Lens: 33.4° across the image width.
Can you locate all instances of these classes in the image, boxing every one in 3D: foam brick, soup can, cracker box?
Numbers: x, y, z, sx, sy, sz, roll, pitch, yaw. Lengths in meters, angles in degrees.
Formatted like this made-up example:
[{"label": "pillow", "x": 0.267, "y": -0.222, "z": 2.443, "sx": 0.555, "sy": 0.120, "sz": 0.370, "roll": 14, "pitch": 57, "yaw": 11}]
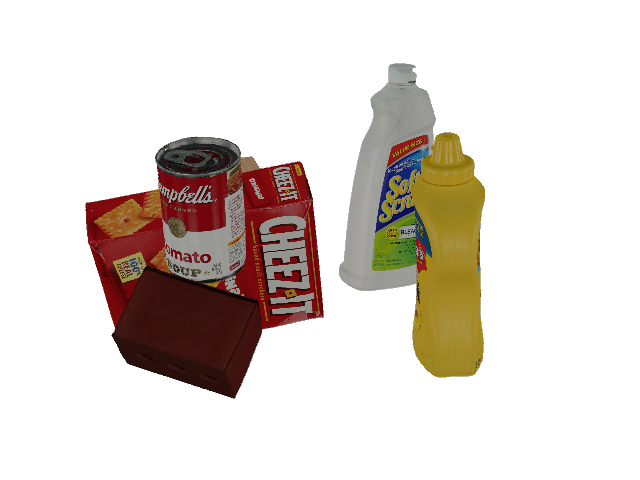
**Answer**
[{"label": "foam brick", "x": -0.082, "y": 0.059, "z": 0.675, "sx": 0.078, "sy": 0.051, "sz": 0.053, "roll": 16, "pitch": -26, "yaw": 11}, {"label": "soup can", "x": -0.097, "y": -0.025, "z": 0.870, "sx": 0.068, "sy": 0.102, "sz": 0.068, "roll": -1, "pitch": 31, "yaw": 0}, {"label": "cracker box", "x": -0.110, "y": 0.023, "z": 1.058, "sx": 0.213, "sy": 0.164, "sz": 0.072, "roll": -11, "pitch": 43, "yaw": -5}]

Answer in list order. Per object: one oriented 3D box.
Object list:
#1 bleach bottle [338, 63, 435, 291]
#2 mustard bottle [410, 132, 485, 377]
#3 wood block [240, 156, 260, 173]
[{"label": "bleach bottle", "x": 0.078, "y": -0.073, "z": 1.207, "sx": 0.102, "sy": 0.251, "sz": 0.068, "roll": -7, "pitch": 21, "yaw": -24}, {"label": "mustard bottle", "x": 0.102, "y": 0.007, "z": 0.852, "sx": 0.058, "sy": 0.192, "sz": 0.096, "roll": -2, "pitch": 25, "yaw": 2}, {"label": "wood block", "x": -0.102, "y": -0.021, "z": 1.327, "sx": 0.090, "sy": 0.090, "sz": 0.206, "roll": -6, "pitch": 29, "yaw": -16}]
